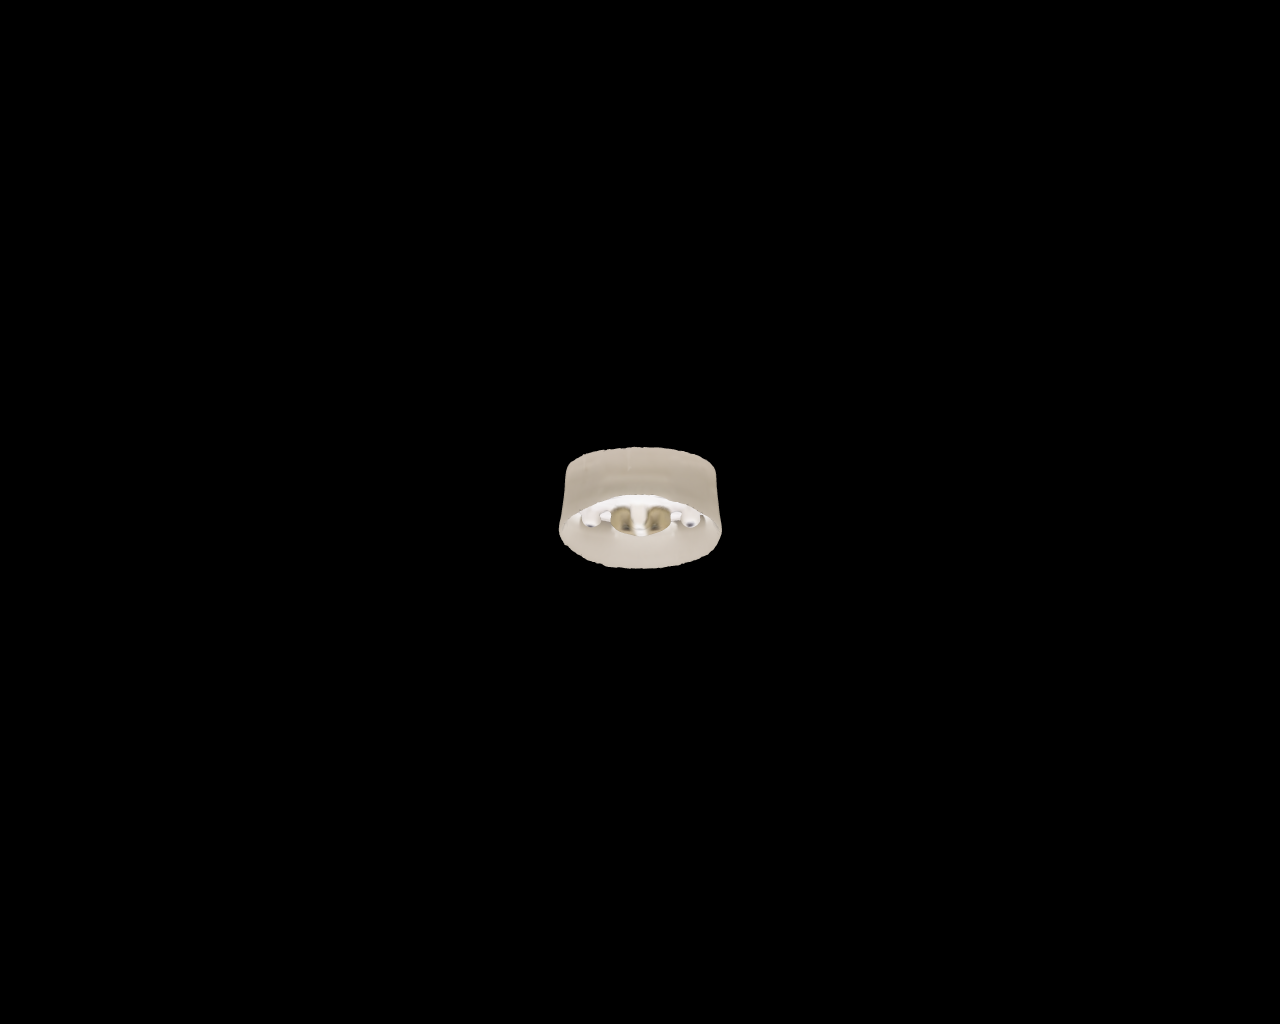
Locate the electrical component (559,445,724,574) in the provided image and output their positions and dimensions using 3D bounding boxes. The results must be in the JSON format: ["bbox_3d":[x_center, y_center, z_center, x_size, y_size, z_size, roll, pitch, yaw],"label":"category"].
[{"bbox_3d":[0.001,-0.003,0.650,0.099,0.064,0.099,0,-14,0],"label":"electrical component"}]
